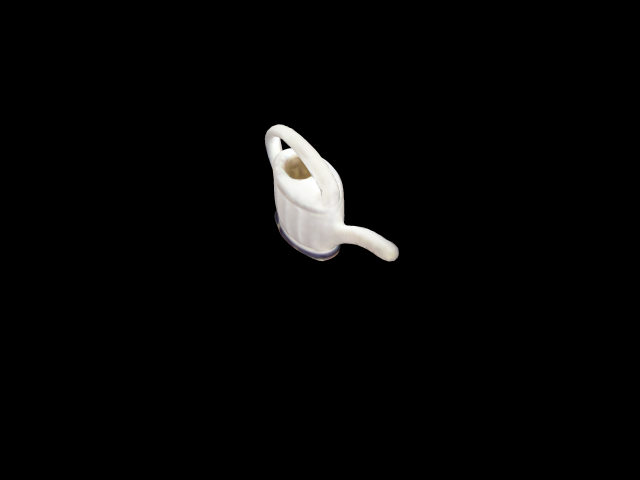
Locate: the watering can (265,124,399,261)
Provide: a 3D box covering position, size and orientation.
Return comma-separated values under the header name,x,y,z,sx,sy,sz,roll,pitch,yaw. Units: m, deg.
name,x,y,z,sx,sy,sz,roll,pitch,yaw
watering can,0.003,-0.043,0.850,0.105,0.353,0.219,-27,-32,-18
